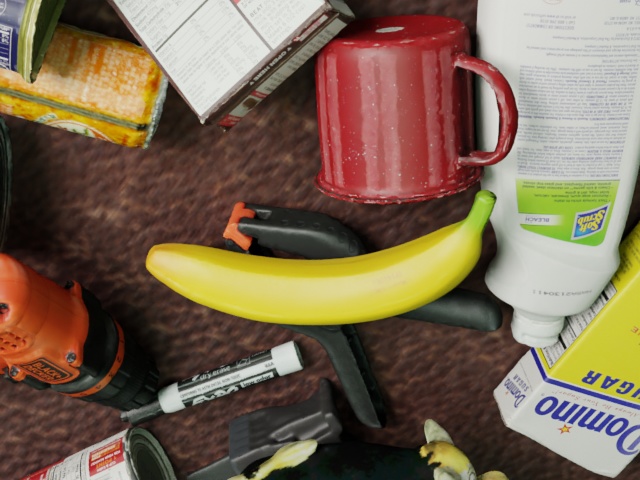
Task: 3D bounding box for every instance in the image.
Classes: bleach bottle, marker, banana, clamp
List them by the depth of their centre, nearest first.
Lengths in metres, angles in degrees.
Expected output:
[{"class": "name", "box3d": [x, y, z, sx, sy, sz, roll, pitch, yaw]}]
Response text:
[{"class": "banana", "box3d": [0.004, 0.017, 0.590, 0.198, 0.037, 0.069, -10, 113, 12]}, {"class": "bleach bottle", "box3d": [0.127, -0.050, 0.598, 0.102, 0.068, 0.251, 3, 120, 3]}, {"class": "clamp", "box3d": [0.010, 0.044, 0.645, 0.171, 0.039, 0.120, 30, 113, -7]}, {"class": "marker", "box3d": [-0.070, 0.092, 0.676, 0.121, 0.020, 0.020, -20, 116, 5]}]

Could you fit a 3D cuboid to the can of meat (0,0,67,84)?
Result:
[{"class": "can of meat", "box3d": [-0.165, -0.135, 0.513, 0.084, 0.102, 0.057, 15, 147, -8]}]

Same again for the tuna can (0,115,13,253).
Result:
[{"class": "tuna can", "box3d": [-0.190, -0.025, 0.572, 0.033, 0.086, 0.086, 3, 116, -5]}]

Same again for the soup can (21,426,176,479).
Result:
[{"class": "soup can", "box3d": [-0.149, 0.169, 0.680, 0.102, 0.068, 0.068, -26, 115, 8]}]

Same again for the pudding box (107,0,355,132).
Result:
[{"class": "pudding box", "box3d": [-0.053, -0.125, 0.533, 0.090, 0.039, 0.113, -40, 77, 15]}]

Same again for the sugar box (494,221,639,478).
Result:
[{"class": "sugar box", "box3d": [0.199, 0.063, 0.667, 0.093, 0.048, 0.176, 28, 110, -17]}]

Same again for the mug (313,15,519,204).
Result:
[{"class": "mug", "box3d": [0.049, -0.070, 0.558, 0.117, 0.093, 0.081, 12, 117, 38]}]

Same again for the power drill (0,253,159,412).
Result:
[{"class": "power drill", "box3d": [-0.204, 0.073, 0.610, 0.188, 0.057, 0.184, -15, 151, 12]}]
